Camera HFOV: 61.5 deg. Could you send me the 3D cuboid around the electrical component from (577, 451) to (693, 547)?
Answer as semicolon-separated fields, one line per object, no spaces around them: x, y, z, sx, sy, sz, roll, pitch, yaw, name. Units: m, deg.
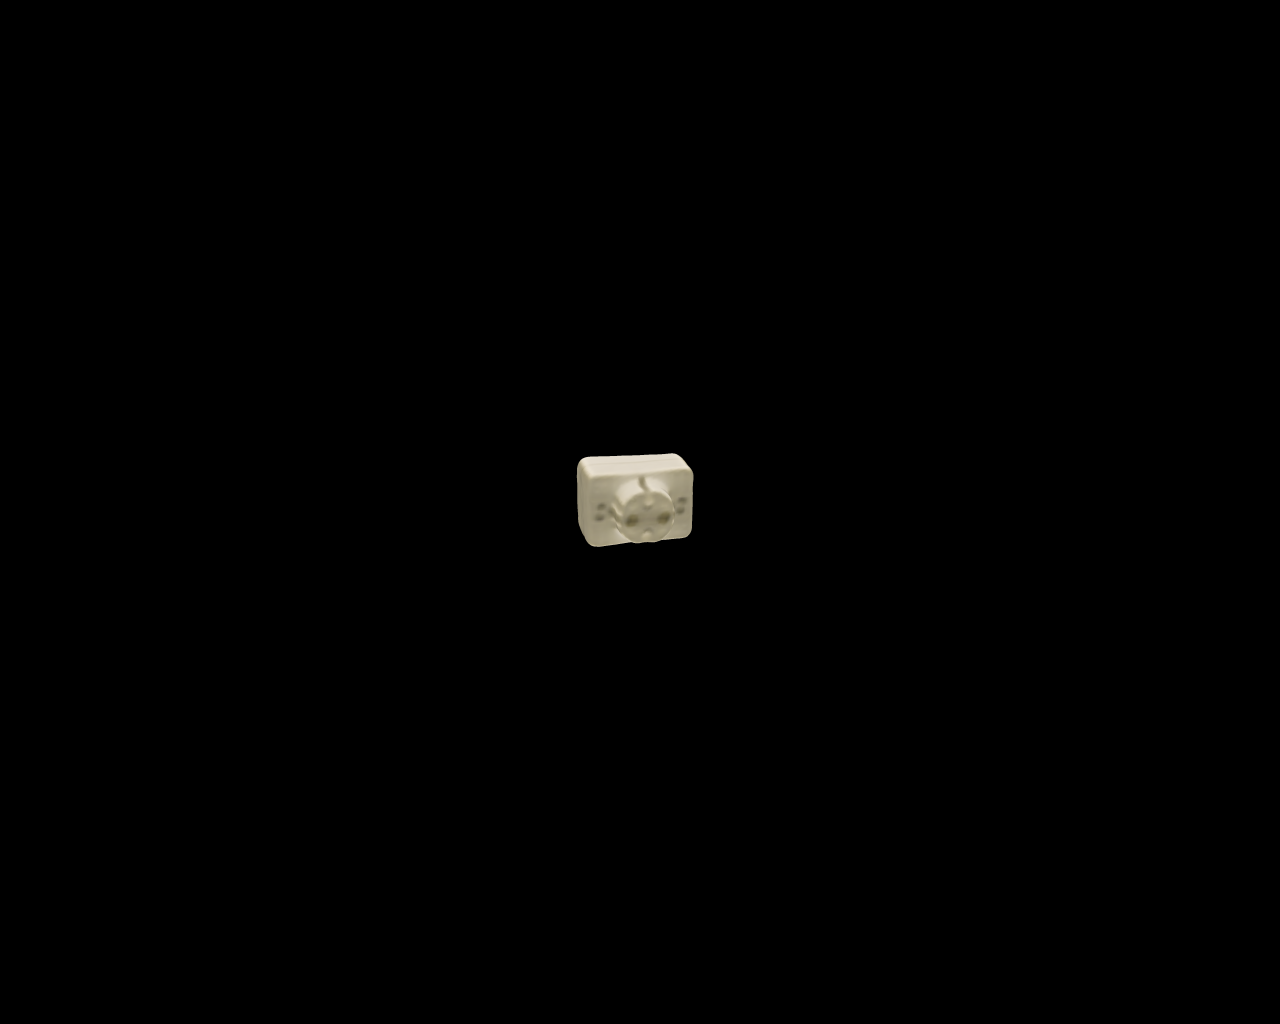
0.001;-0.003;0.650;0.066;0.047;0.077;-4;20;-12;electrical component
